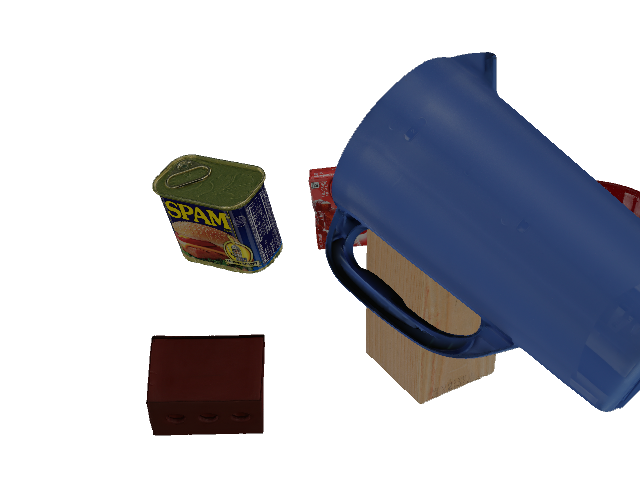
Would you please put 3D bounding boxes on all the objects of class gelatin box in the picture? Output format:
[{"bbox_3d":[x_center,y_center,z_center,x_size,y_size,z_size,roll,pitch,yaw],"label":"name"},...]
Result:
[{"bbox_3d":[0.029,-0.036,1.145,0.073,0.089,0.030,-5,29,5],"label":"gelatin box"}]

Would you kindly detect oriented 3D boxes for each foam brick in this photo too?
[{"bbox_3d":[-0.076,0.099,0.729,0.078,0.051,0.053,-1,-37,-2],"label":"foam brick"}]

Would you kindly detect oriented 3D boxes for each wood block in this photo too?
[{"bbox_3d":[0.100,0.027,0.938,0.090,0.206,0.091,-19,37,-25],"label":"wood block"}]

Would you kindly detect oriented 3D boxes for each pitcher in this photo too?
[{"bbox_3d":[0.127,0.005,0.713,0.144,0.243,0.149,-33,-24,-34],"label":"pitcher"}]

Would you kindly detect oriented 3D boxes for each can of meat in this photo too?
[{"bbox_3d":[-0.089,-0.022,0.948,0.102,0.084,0.057,12,47,30],"label":"can of meat"}]

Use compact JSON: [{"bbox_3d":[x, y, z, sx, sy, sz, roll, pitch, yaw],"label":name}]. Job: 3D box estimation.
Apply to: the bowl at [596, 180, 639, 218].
[{"bbox_3d":[0.261,-0.014,1.100,0.162,0.055,0.162,-2,22,0],"label":"bowl"}]
